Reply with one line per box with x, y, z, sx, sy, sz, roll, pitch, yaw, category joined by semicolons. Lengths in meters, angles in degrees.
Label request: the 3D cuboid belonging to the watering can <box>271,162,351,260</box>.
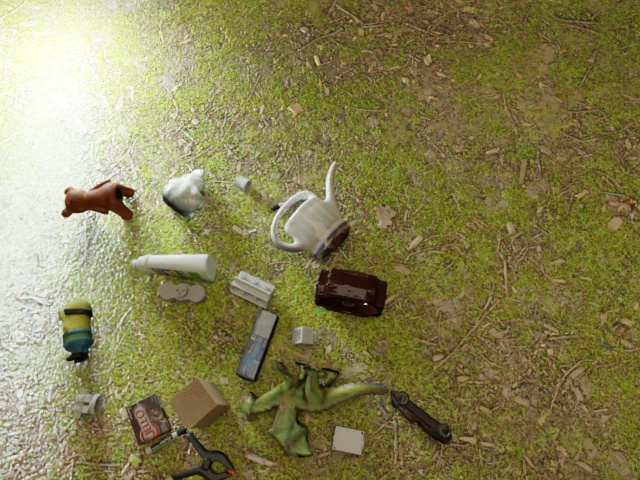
0.005;-0.082;1.635;0.226;0.102;0.351;40;74;12;watering can

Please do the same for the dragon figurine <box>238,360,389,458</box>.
-0.034;0.469;1.419;0.411;0.120;0.246;11;75;15;dragon figurine

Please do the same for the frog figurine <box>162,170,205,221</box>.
-0.426;-0.162;1.660;0.139;0.121;0.160;33;84;31;frog figurine
